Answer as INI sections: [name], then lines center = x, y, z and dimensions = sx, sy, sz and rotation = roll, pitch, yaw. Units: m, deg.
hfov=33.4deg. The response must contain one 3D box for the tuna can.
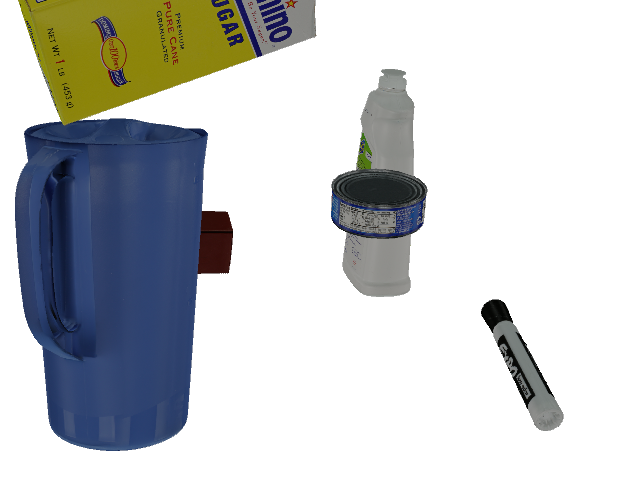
[tuna can]
center = 0.052, -0.033, 0.956
dimensions = 0.086, 0.034, 0.086
rotation = 1, 25, -1

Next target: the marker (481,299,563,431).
[marker]
center = 0.132, 0.079, 0.713
dimensions = 0.020, 0.020, 0.121
rotation = 0, 33, -11

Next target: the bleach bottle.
[bleach bottle]
center = 0.074, -0.069, 1.226
dimensions = 0.068, 0.251, 0.103
rotation = -2, 23, -18

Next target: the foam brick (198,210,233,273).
[foam brick]
center = -0.135, 0.002, 1.144
dimensions = 0.078, 0.051, 0.053
rotation = 0, 25, -9

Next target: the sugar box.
[sugar box]
center = -0.088, -0.142, 0.651
dimensions = 0.176, 0.048, 0.093
rotation = -21, -35, -13

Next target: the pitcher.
[pitcher]
center = -0.159, 0.032, 0.803
dimensions = 0.149, 0.243, 0.145
rotation = -3, 14, -22
